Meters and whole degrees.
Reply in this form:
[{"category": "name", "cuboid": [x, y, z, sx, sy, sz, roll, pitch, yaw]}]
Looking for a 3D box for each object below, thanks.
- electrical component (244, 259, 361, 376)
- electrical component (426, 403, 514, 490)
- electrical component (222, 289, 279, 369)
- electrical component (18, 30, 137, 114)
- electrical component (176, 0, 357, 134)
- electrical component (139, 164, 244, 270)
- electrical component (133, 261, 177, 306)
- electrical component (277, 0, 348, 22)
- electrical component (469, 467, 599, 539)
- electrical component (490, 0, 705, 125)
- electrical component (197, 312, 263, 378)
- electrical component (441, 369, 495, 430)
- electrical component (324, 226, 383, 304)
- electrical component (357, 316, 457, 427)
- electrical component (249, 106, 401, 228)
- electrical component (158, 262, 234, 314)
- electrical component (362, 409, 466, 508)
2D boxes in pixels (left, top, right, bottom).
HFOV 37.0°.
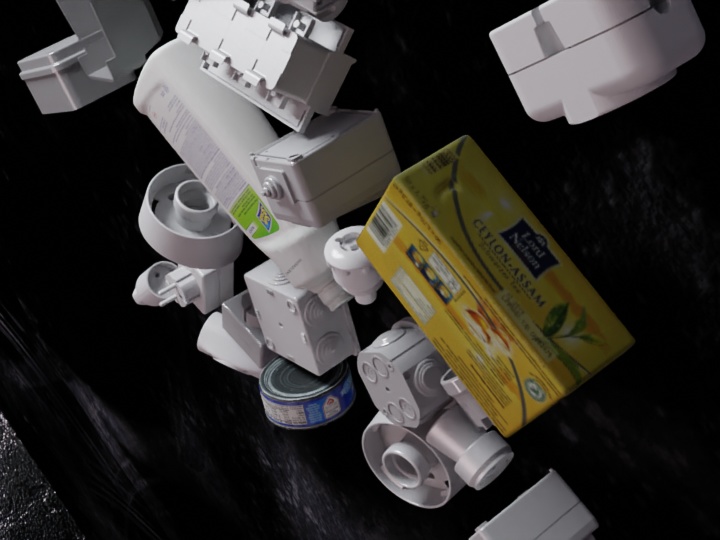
[{"category": "electrical component", "cuboid": [-0.053, 0.038, 0.959, 0.100, 0.048, 0.099, 22, 136, 48]}, {"category": "electrical component", "cuboid": [0.085, 0.136, 0.833, 0.055, 0.045, 0.045, 45, 150, 24]}, {"category": "electrical component", "cuboid": [-0.096, 0.042, 1.035, 0.066, 0.047, 0.076, 44, 149, 27]}, {"category": "electrical component", "cuboid": [-0.283, -0.198, 1.069, 0.113, 0.078, 0.057, 9, 128, 56]}, {"category": "electrical component", "cuboid": [-0.071, -0.159, 0.760, 0.121, 0.063, 0.078, 36, 104, 37]}, {"category": "electrical component", "cuboid": [-0.153, -0.048, 0.989, 0.099, 0.099, 0.064, 48, 145, 20]}, {"category": "electrical component", "cuboid": [-0.237, 0.019, 1.248, 0.043, 0.043, 0.081, 60, 153, -2]}, {"category": "electrical component", "cuboid": [-0.034, -0.189, 0.711, 0.046, 0.040, 0.040, 36, 146, 26]}, {"category": "electrical component", "cuboid": [0.119, 0.203, 0.787, 0.061, 0.096, 0.061, 50, 151, 16]}, {"category": "electrical component", "cuboid": [0.116, -0.110, 0.526, 0.095, 0.054, 0.059, -13, 106, 61]}, {"category": "electrical component", "cuboid": [-0.117, 0.080, 1.101, 0.077, 0.044, 0.079, 24, 176, 12]}, {"category": "electrical component", "cuboid": [0.088, 0.089, 0.789, 0.046, 0.040, 0.040, 55, 153, -5]}, {"category": "electrical component", "cuboid": [0.000, 0.000, 0.840, 0.048, 0.048, 0.062, 35, 151, 38]}, {"category": "electrical component", "cuboid": [0.040, 0.081, 0.846, 0.080, 0.051, 0.080, 40, 147, 32]}, {"category": "electrical component", "cuboid": [-0.028, -0.067, 0.759, 0.062, 0.096, 0.061, 15, 133, 53]}, {"category": "electrical component", "cuboid": [-0.173, 0.012, 1.100, 0.047, 0.077, 0.065, 44, 149, 25]}, {"category": "electrical component", "cuboid": [0.052, 0.149, 0.907, 0.099, 0.064, 0.099, 25, 136, 27]}]
